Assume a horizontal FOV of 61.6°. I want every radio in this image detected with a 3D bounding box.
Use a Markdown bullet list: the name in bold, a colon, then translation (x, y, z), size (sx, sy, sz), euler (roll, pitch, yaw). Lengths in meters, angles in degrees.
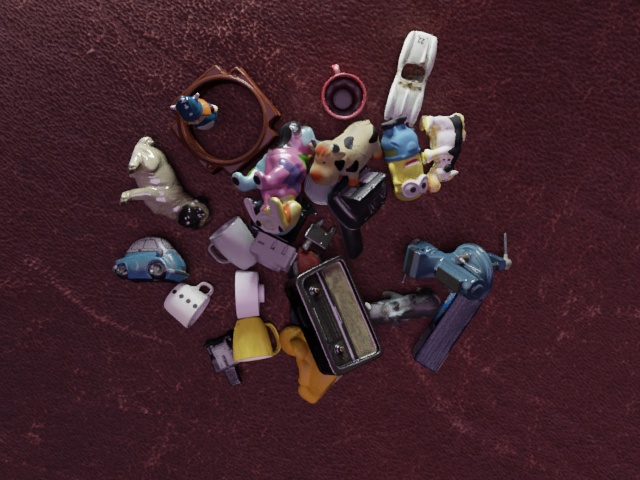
- **radio**: translation (0.026, 0.161, 1.126), size (0.131, 0.073, 0.229), euler (-22, 85, -28)

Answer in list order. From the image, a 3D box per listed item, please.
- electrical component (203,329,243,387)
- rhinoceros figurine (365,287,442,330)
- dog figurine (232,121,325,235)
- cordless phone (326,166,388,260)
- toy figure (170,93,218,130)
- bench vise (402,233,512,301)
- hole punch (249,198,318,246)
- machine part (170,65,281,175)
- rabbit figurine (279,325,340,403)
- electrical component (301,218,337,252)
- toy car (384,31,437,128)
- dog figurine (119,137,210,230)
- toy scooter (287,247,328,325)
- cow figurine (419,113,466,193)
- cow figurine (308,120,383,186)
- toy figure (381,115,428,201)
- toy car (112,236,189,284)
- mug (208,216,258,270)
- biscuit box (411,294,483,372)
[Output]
- **electrical component**: translation (-0.215, 0.279, 1.261), size (0.075, 0.048, 0.119), euler (-27, 98, 5)
- **rhinoceros figurine**: translation (0.176, 0.159, 1.203), size (0.190, 0.112, 0.073), euler (-9, 101, -6)
- **dog figurine**: translation (-0.058, -0.136, 1.121), size (0.219, 0.109, 0.191), euler (-39, 114, -32)
- **cordless phone**: translation (0.094, -0.054, 1.188), size (0.089, 0.146, 0.184), euler (18, 137, 35)
- **toy figure**: translation (-0.236, -0.246, 1.036), size (0.058, 0.154, 0.064), euler (38, 97, -2)
- **bench vise**: translation (0.308, 0.055, 1.170), size (0.240, 0.224, 0.128), euler (-6, 106, -28)
- **hole punch**: translation (-0.089, -0.051, 1.195), size (0.142, 0.092, 0.116), euler (28, 73, -1)
- **machine part**: translation (-0.202, -0.254, 1.155), size (0.201, 0.087, 0.201), euler (-39, 95, 7)
- **rabbit figurine**: translation (-0.031, 0.260, 1.208), size (0.122, 0.162, 0.173), euler (-38, 68, -18)
- **electrical component**: translation (-0.002, -0.004, 1.200), size (0.063, 0.021, 0.094), euler (33, 59, -3)
- **toy car**: translation (0.193, -0.339, 1.147), size (0.073, 0.056, 0.201), euler (15, 99, -1)
- **dog figurine**: translation (-0.325, -0.121, 1.184), size (0.190, 0.121, 0.172), euler (13, 103, -15)
- **toy scooter**: translation (-0.005, 0.104, 1.216), size (0.135, 0.075, 0.183), euler (-3, 102, 1)
- **cow figurine**: translation (0.269, -0.188, 1.168), size (0.098, 0.068, 0.167), euler (-5, 100, -4)
- **cow figurine**: translation (0.050, -0.178, 1.098), size (0.086, 0.195, 0.127), euler (20, 142, 33)
- **toy figure**: translation (0.180, -0.172, 1.153), size (0.082, 0.089, 0.180), euler (-18, 103, 7)
- **toy car**: translation (-0.376, 0.044, 1.208), size (0.162, 0.109, 0.103), euler (1, 77, 12)
- **mug**: translation (-0.192, 0.019, 1.205), size (0.109, 0.081, 0.107), euler (-35, 105, 17)
- **biscuit box**: translation (0.291, 0.199, 1.232), size (0.063, 0.059, 0.202), euler (32, 99, -2)
